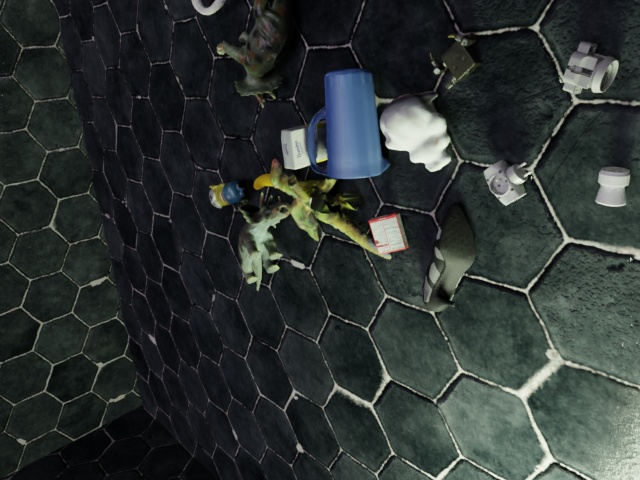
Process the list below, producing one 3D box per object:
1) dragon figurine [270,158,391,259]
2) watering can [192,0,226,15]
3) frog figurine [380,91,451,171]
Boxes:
[{"bbox_3d":[0.004,-0.070,1.383,0.411,0.124,0.239,49,157,4],"label":"dragon figurine"},{"bbox_3d":[-0.283,-0.770,1.396,0.343,0.105,0.225,-24,86,52],"label":"watering can"},{"bbox_3d":[0.197,-0.216,1.061,0.136,0.123,0.160,-16,81,32],"label":"frog figurine"}]
